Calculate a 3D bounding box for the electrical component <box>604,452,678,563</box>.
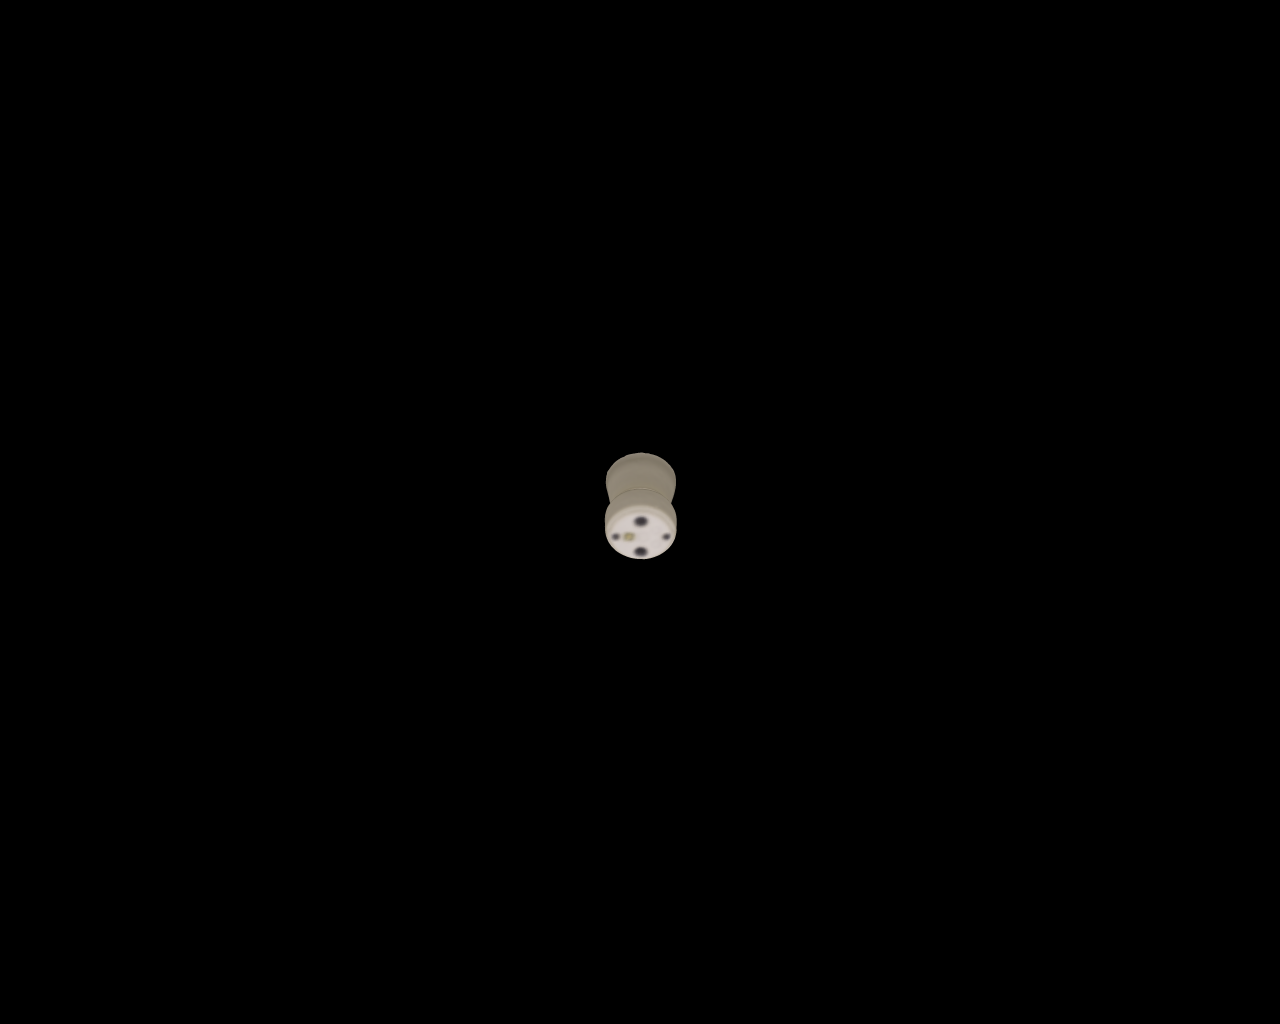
[{"bbox_3d":[0.001,-0.003,0.650,0.045,0.044,0.055,0,39,0],"label":"electrical component"}]
